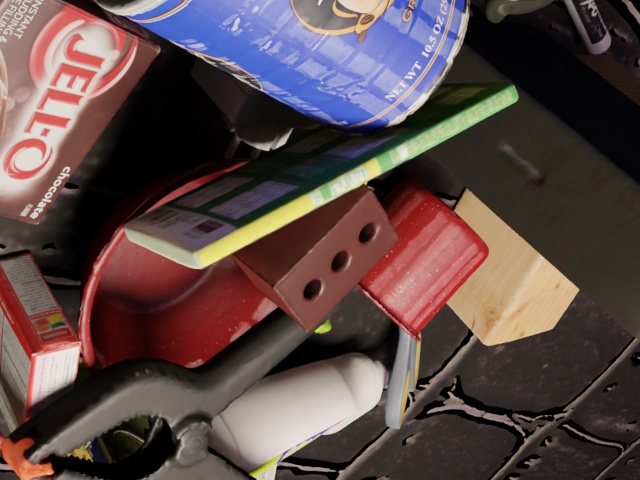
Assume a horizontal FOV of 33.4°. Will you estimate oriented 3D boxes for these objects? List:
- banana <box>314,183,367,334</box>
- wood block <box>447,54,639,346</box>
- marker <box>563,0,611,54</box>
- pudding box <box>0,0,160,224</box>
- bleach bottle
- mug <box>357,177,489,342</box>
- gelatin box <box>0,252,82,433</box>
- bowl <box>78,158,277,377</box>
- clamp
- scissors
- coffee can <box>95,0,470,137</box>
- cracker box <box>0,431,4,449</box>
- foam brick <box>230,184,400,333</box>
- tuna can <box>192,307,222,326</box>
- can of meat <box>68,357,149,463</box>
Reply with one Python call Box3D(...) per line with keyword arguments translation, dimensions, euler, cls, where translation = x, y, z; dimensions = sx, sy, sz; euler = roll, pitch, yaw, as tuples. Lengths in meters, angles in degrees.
Box3D(translation=(0.022, -0.041, 0.659), dimensions=(0.037, 0.070, 0.198), euler=(-2, 122, -37), cls="banana")
Box3D(translation=(0.173, -0.029, 0.807), dimensions=(0.090, 0.091, 0.206), euler=(-8, 135, -41), cls="wood block")
Box3D(translation=(0.173, -0.161, 0.716), dimensions=(0.020, 0.020, 0.121), euler=(-44, 148, 6), cls="marker")
Box3D(translation=(-0.140, -0.066, 0.488), dimensions=(0.114, 0.039, 0.089), euler=(-50, 147, 15), cls="pudding box")
Box3D(translation=(-0.023, 0.129, 0.795), dimensions=(0.103, 0.068, 0.250), euler=(-40, 165, 36), cls="bleach bottle")
Box3D(translation=(0.066, 0.013, 0.756), dimensions=(0.081, 0.093, 0.117), euler=(-47, 158, 2), cls="mug")
Box3D(translation=(-0.161, 0.064, 0.591), dimensions=(0.030, 0.073, 0.089), euler=(-13, 138, -32), cls="gelatin box")
Box3D(translation=(-0.079, 0.017, 0.619), dimensions=(0.161, 0.055, 0.162), euler=(-23, 131, -30), cls="bowl")
Box3D(translation=(-0.074, 0.099, 0.608), dimensions=(0.209, 0.036, 0.164), euler=(5, 105, -41), cls="clamp")
Box3D(translation=(0.067, 0.080, 0.858), dimensions=(0.202, 0.016, 0.096), euler=(81, 22, -55), cls="scissors")
Box3D(translation=(-0.017, -0.118, 0.469), dimensions=(0.140, 0.103, 0.103), euler=(24, 112, -42), cls="coffee can")
Box3D(translation=(-0.266, 0.071, 0.496), dimensions=(0.164, 0.072, 0.214), euler=(-30, 147, -14), cls="cracker box")
Box3D(translation=(-0.004, 0.001, 0.595), dimensions=(0.078, 0.051, 0.053), euler=(-46, 139, -10), cls="foam brick")
Box3D(translation=(-0.075, 0.062, 0.714), dimensions=(0.086, 0.034, 0.086), euler=(-27, 145, -21), cls="tuna can")
Box3D(translation=(-0.143, 0.140, 0.678), dimensions=(0.057, 0.102, 0.084), euler=(11, 124, -49), cls="can of meat")
